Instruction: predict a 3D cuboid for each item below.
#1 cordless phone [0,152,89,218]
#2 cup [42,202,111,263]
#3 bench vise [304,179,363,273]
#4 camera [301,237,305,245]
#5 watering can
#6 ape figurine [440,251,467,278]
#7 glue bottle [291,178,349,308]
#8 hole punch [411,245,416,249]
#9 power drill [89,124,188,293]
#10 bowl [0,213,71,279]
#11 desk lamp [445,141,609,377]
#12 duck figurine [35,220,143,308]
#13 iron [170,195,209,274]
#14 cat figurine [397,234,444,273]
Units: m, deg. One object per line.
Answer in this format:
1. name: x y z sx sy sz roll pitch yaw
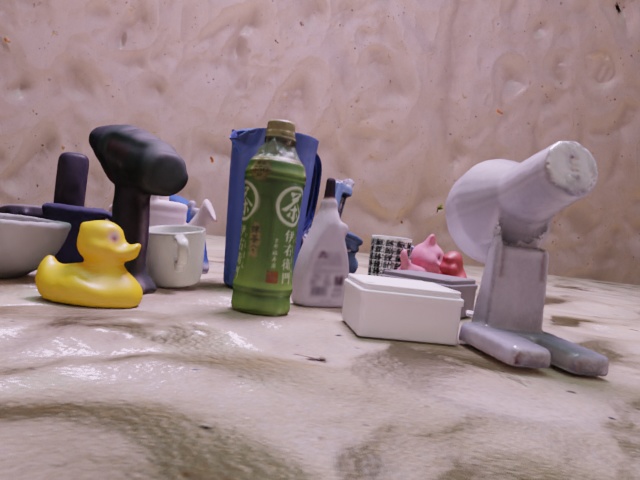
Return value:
1. cordless phone: -0.475 -0.066 0.992 0.148 0.185 0.093 6 2 -36
2. cup: -0.363 -0.004 0.868 0.117 0.095 0.092 7 1 9
3. bench vise: 0.022 -0.029 1.218 0.121 0.220 0.208 7 1 25
4. camera: -0.060 0.025 1.058 0.143 0.101 0.136 6 1 -23
5. watering can: -0.268 -0.045 0.972 0.173 0.194 0.100 6 1 -24
6. ape figurine: 0.225 0.065 0.995 0.076 0.092 0.077 6 2 -32
7. glue bottle: 0.007 0.003 0.768 0.078 0.173 0.037 6 2 -32
8. hole punch: 0.191 0.053 1.375 0.108 0.091 0.101 7 1 12
9. power drill: -0.246 -0.044 0.717 0.076 0.208 0.228 6 2 -43
10. bowl: -0.392 0.006 0.688 0.167 0.075 0.167 7 1 0
11. desk lamp: 0.212 0.011 0.595 0.118 0.213 0.203 7 1 -10
12. duck figurine: -0.233 0.022 0.589 0.104 0.086 0.077 7 1 -7
13. iron: -0.276 -0.022 1.100 0.119 0.141 0.257 6 2 -42
14. cat figurine: 0.184 0.046 1.057 0.067 0.118 0.128 8 2 44
